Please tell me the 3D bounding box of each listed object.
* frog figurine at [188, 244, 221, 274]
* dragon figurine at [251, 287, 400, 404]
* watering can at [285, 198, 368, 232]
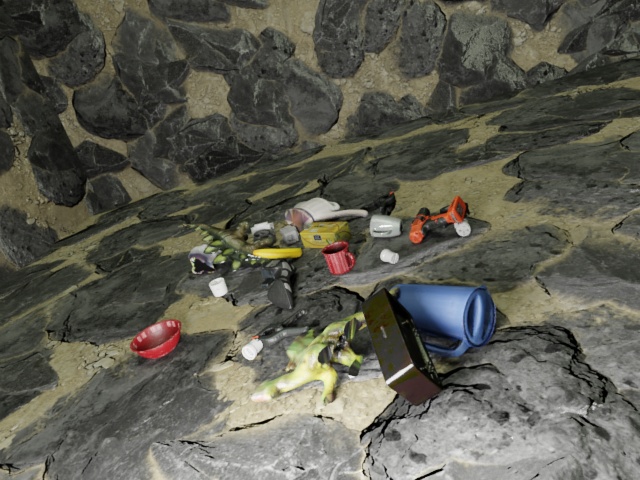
[{"bbox_3d":[-0.452,0.053,2.086,0.136,0.121,0.163,-28,24,34],"label":"frog figurine"},{"bbox_3d":[0.004,0.247,1.236,0.416,0.121,0.242,-41,21,-29],"label":"dragon figurine"},{"bbox_3d":[0.006,-0.107,2.126,0.349,0.102,0.227,13,31,40],"label":"watering can"}]
